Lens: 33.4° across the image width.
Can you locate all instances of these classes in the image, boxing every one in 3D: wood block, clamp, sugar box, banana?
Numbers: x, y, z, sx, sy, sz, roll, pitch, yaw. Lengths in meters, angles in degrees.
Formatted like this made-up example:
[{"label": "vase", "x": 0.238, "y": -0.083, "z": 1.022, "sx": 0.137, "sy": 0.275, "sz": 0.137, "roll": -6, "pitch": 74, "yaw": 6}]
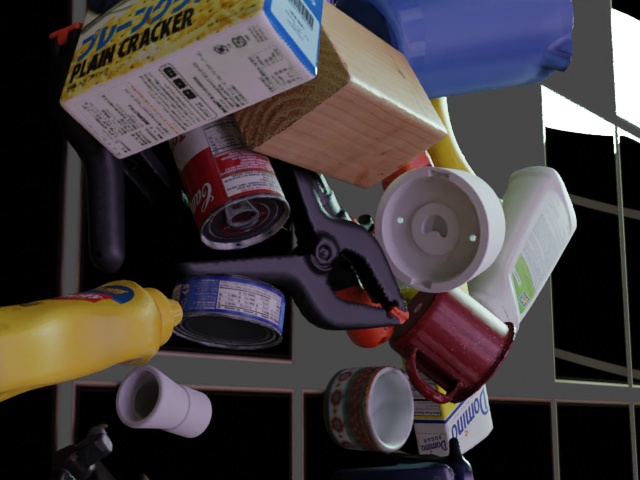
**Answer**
[{"label": "wood block", "x": 0.012, "y": -0.112, "z": 0.829, "sx": 0.205, "sy": 0.090, "sz": 0.091, "roll": 12, "pitch": 48, "yaw": -64}, {"label": "clamp", "x": -0.142, "y": -0.068, "z": 0.759, "sx": 0.120, "sy": 0.039, "sz": 0.171, "roll": -25, "pitch": 103, "yaw": -69}, {"label": "sugar box", "x": 0.123, "y": 0.123, "z": 1.065, "sx": 0.093, "sy": 0.048, "sz": 0.176, "roll": -21, "pitch": 99, "yaw": -52}, {"label": "banana", "x": 0.126, "y": -0.117, "z": 1.101, "sx": 0.069, "sy": 0.037, "sz": 0.198, "roll": -2, "pitch": 69, "yaw": -44}, {"label": "clamp", "x": -0.006, "y": 0.001, "z": 0.870, "sx": 0.209, "sy": 0.036, "sz": 0.164, "roll": 31, "pitch": 70, "yaw": -27}]

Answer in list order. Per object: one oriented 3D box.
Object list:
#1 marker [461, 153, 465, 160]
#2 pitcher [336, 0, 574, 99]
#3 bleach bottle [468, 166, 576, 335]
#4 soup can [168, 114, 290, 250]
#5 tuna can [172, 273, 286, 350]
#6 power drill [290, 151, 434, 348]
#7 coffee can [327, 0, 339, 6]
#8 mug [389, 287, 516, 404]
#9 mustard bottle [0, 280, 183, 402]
[{"label": "marker", "x": 0.115, "y": -0.075, "z": 1.112, "sx": 0.120, "sy": 0.020, "sz": 0.020, "roll": -20, "pitch": 100, "yaw": -52}, {"label": "pitcher", "x": 0.116, "y": -0.205, "z": 1.037, "sx": 0.242, "sy": 0.149, "sz": 0.145, "roll": -18, "pitch": 96, "yaw": -39}, {"label": "bleach bottle", "x": 0.209, "y": 0.027, "z": 1.184, "sx": 0.250, "sy": 0.068, "sz": 0.102, "roll": -52, "pitch": 123, "yaw": -41}, {"label": "soup can", "x": -0.070, "y": -0.053, "z": 0.786, "sx": 0.068, "sy": 0.069, "sz": 0.102, "roll": 16, "pitch": 45, "yaw": -51}, {"label": "tuna can", "x": -0.069, "y": 0.054, "z": 0.792, "sx": 0.086, "sy": 0.086, "sz": 0.033, "roll": 30, "pitch": 59, "yaw": -46}, {"label": "power drill", "x": 0.046, "y": -0.021, "z": 0.983, "sx": 0.187, "sy": 0.057, "sz": 0.184, "roll": -47, "pitch": 120, "yaw": -44}, {"label": "coffee can", "x": -0.027, "y": -0.225, "z": 0.883, "sx": 0.102, "sy": 0.103, "sz": 0.140, "roll": 56, "pitch": 44, "yaw": -31}, {"label": "mug", "x": 0.112, "y": 0.096, "z": 0.963, "sx": 0.081, "sy": 0.093, "sz": 0.117, "roll": 38, "pitch": 50, "yaw": -7}, {"label": "mustard bottle", "x": -0.157, "y": 0.060, "z": 0.665, "sx": 0.191, "sy": 0.096, "sz": 0.058, "roll": -9, "pitch": 91, "yaw": -53}]
